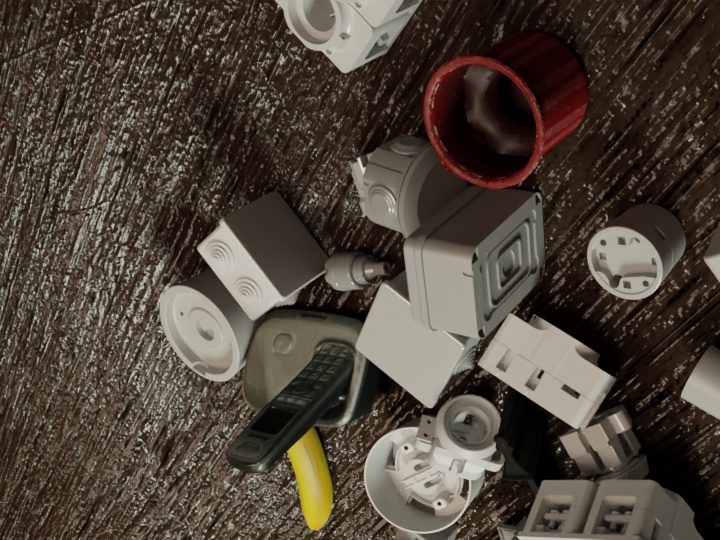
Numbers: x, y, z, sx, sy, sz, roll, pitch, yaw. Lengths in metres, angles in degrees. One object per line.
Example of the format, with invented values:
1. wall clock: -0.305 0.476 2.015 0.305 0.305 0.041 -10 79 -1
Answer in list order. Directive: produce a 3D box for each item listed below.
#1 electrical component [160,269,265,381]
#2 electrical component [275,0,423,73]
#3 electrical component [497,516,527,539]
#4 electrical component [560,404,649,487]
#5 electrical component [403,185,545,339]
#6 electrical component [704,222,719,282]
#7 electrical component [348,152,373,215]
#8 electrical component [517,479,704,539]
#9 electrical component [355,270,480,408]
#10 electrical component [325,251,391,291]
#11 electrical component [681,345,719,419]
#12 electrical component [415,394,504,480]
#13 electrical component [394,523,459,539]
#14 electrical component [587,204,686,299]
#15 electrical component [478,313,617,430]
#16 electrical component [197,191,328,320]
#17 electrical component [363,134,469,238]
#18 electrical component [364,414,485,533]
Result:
1. electrical component: -0.142 0.050 1.081 0.108 0.060 0.108 23 130 30
2. electrical component: 0.005 -0.225 0.766 0.089 0.062 0.150 48 138 7
3. electrical component: 0.154 0.255 0.948 0.081 0.064 0.042 -2 116 42
4. electrical component: 0.196 0.144 0.850 0.066 0.048 0.055 -33 85 48
5. electrical component: 0.086 -0.009 0.797 0.057 0.113 0.078 12 124 33
6. electrical component: 0.262 -0.025 0.640 0.100 0.099 0.048 -22 114 47
7. electrical component: 0.014 -0.073 0.877 0.040 0.040 0.046 -13 101 46
8. electrical component: 0.223 0.235 0.837 0.105 0.060 0.186 -12 129 45
9. electrical component: 0.054 0.054 0.916 0.100 0.048 0.099 38 136 17
10. electrical component: 0.000 0.000 0.940 0.061 0.035 0.035 -4 113 40
11. electrical component: 0.271 0.091 0.748 0.081 0.043 0.043 31 133 23
12. electrical component: 0.090 0.141 0.917 0.078 0.058 0.057 16 149 2
13. electrical component: 0.051 0.277 1.045 0.047 0.077 0.065 32 134 23
14. electrical component: 0.193 -0.015 0.746 0.055 0.047 0.055 23 130 30
15. electrical component: 0.146 0.074 0.826 0.089 0.050 0.055 33 93 22
16. electrical component: -0.086 -0.012 0.963 0.048 0.100 0.099 -38 89 36
17. electrical component: 0.044 -0.063 0.826 0.051 0.080 0.080 22 130 37
18. electrical component: 0.061 0.183 0.978 0.099 0.064 0.099 12 112 31
